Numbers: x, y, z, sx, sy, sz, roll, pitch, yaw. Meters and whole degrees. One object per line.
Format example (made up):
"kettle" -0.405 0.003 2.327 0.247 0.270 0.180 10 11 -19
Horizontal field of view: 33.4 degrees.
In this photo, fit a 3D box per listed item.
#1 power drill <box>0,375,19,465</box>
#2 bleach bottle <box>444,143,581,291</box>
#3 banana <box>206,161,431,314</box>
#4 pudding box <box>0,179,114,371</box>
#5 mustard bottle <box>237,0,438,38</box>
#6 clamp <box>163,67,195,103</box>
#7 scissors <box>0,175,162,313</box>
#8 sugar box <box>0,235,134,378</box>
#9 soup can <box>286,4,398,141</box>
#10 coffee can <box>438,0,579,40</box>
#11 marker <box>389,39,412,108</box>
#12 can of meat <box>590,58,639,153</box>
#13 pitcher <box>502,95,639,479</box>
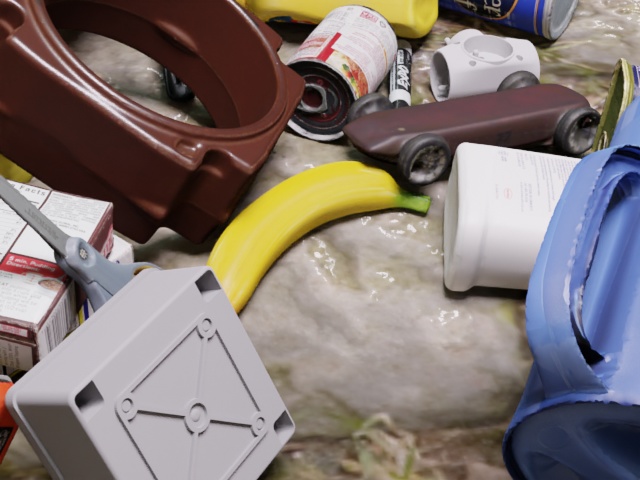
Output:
"power drill" -0.252 0.092 0.506 0.188 0.057 0.184 25 85 8
"bleach bottle" 0.209 -0.003 0.688 0.251 0.068 0.102 7 44 0
"banana" -0.014 -0.009 0.699 0.197 0.037 0.070 -30 48 -33
"pudding box" -0.174 0.015 0.590 0.090 0.039 0.113 12 39 4
"mustard bottle" 0.000 -0.210 0.913 0.192 0.058 0.096 9 20 18
"clamp" -0.131 -0.224 0.877 0.036 0.164 0.210 -15 30 7
"scissors" -0.123 0.029 0.555 0.016 0.201 0.096 -19 60 22
"sugar box" -0.202 0.040 0.621 0.093 0.048 0.176 27 47 25
"soup can" 0.014 -0.131 0.823 0.068 0.068 0.102 16 41 15
"coffee can" 0.156 -0.245 0.941 0.140 0.103 0.102 21 43 21
"marker" 0.064 -0.123 0.855 0.020 0.020 0.121 4 39 1
"can of meat" 0.238 -0.068 0.737 0.084 0.102 0.057 9 39 4
"pitcher" 0.181 0.022 0.550 0.145 0.149 0.242 18 54 9
